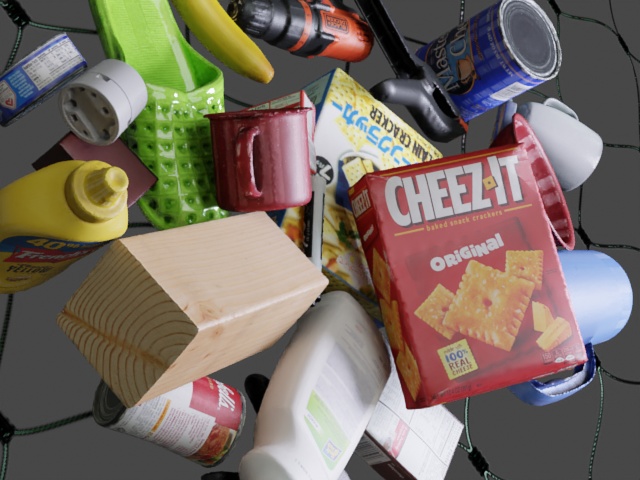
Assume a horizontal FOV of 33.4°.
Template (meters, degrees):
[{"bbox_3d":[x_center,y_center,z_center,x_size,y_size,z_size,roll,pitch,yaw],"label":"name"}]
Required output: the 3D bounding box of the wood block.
[{"bbox_3d":[-0.091,0.047,0.832,0.091,0.090,0.205,47,24,13],"label":"wood block"}]

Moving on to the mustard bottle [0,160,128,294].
[{"bbox_3d":[-0.191,-0.012,0.751,0.096,0.192,0.058,5,70,-41],"label":"mustard bottle"}]

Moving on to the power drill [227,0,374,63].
[{"bbox_3d":[-0.028,-0.281,1.104,0.184,0.057,0.187,6,72,-44],"label":"power drill"}]

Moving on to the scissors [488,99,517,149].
[{"bbox_3d":[0.224,-0.167,1.269,0.016,0.096,0.201,17,59,2],"label":"scissors"}]

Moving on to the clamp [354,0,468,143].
[{"bbox_3d":[0.097,-0.157,1.112,0.209,0.036,0.164,44,31,-40],"label":"clamp"}]

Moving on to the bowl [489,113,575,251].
[{"bbox_3d":[0.222,-0.055,1.168,0.162,0.055,0.162,49,28,-39],"label":"bowl"}]

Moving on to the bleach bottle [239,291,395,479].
[{"bbox_3d":[-0.011,0.145,0.891,0.102,0.068,0.250,52,31,-10],"label":"bleach bottle"}]

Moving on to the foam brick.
[{"bbox_3d":[-0.184,-0.055,0.874,0.078,0.053,0.051,48,48,-14],"label":"foam brick"}]

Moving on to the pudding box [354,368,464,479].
[{"bbox_3d":[0.080,0.183,1.023,0.113,0.039,0.090,46,48,-20],"label":"pudding box"}]

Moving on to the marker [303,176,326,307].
[{"bbox_3d":[-0.006,0.001,0.940,0.020,0.020,0.121,20,61,-35],"label":"marker"}]

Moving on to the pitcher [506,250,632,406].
[{"bbox_3d":[0.236,0.079,1.143,0.242,0.145,0.149,-3,102,-45],"label":"pitcher"}]

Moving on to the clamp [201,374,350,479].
[{"bbox_3d":[-0.028,0.210,0.914,0.171,0.039,0.120,48,48,-11],"label":"clamp"}]

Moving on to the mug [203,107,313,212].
[{"bbox_3d":[-0.051,-0.067,0.893,0.117,0.093,0.081,-59,145,-79],"label":"mug"}]

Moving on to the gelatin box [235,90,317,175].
[{"bbox_3d":[-0.042,-0.090,0.988,0.030,0.073,0.089,53,27,-46],"label":"gelatin box"}]

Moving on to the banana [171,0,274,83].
[{"bbox_3d":[-0.110,-0.230,0.999,0.037,0.070,0.197,-45,119,-37],"label":"banana"}]

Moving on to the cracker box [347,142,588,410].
[{"bbox_3d":[0.134,0.031,0.972,0.164,0.072,0.214,-12,82,-16],"label":"cracker box"}]

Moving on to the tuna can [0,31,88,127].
[{"bbox_3d":[-0.226,-0.126,0.842,0.033,0.086,0.086,54,47,-12],"label":"tuna can"}]

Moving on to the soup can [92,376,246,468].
[{"bbox_3d":[-0.119,0.132,0.844,0.102,0.069,0.068,28,56,-30],"label":"soup can"}]

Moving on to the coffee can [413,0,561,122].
[{"bbox_3d":[0.183,-0.199,1.198,0.102,0.141,0.103,17,62,-36],"label":"coffee can"}]
